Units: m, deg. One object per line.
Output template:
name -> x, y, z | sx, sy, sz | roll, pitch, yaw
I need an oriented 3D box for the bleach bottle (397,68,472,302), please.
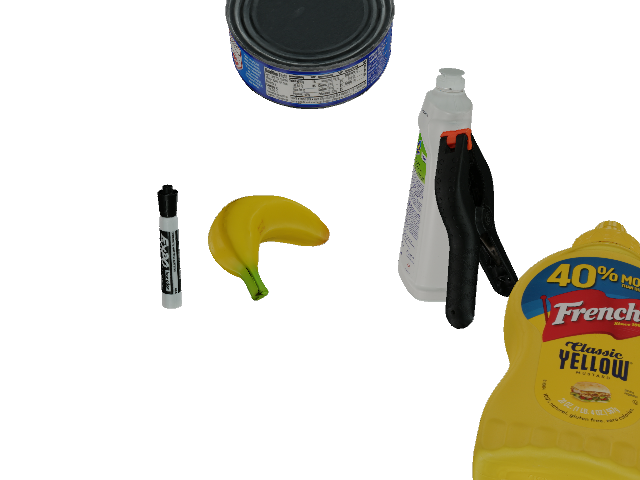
bleach bottle -> 0.135, -0.064, 1.191 | 0.068, 0.251, 0.102 | -1, 24, -12

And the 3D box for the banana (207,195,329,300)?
banana -> -0.043, -0.004, 0.816 | 0.037, 0.069, 0.197 | -32, 3, 20

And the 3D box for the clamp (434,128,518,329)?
clamp -> 0.129, -0.009, 0.936 | 0.039, 0.171, 0.120 | -10, 15, 29

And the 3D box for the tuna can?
tuna can -> -0.005, -0.110, 0.552 | 0.086, 0.086, 0.034 | 0, -33, 2

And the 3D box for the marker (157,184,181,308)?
marker -> -0.142, 0.006, 1.003 | 0.020, 0.121, 0.020 | 1, 22, 0

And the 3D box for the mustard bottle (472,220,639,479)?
mustard bottle -> 0.141, 0.056, 0.550 | 0.096, 0.058, 0.191 | 9, 42, 15
